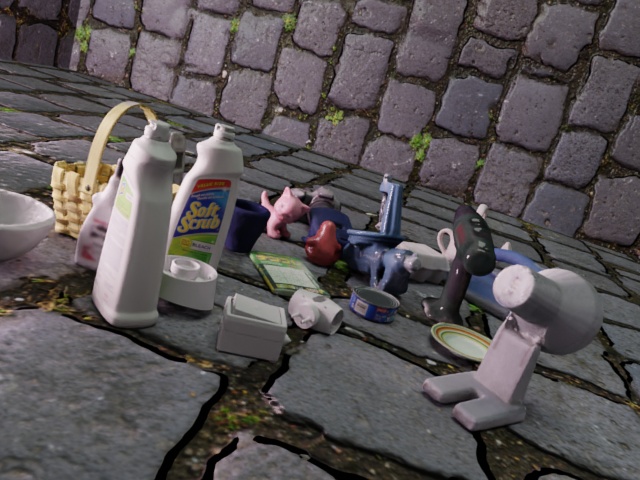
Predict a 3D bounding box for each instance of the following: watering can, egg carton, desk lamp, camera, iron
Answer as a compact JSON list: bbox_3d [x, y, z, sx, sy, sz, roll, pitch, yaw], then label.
[{"bbox_3d":[0.376,0.008,1.392,0.173,0.194,0.101,18,15,1],"label":"watering can"},{"bbox_3d":[0.218,0.051,1.305,0.151,0.069,0.107,7,18,-34],"label":"egg carton"},{"bbox_3d":[0.272,0.135,0.780,0.204,0.213,0.117,4,20,-41],"label":"desk lamp"},{"bbox_3d":[-0.011,-0.080,1.457,0.143,0.101,0.136,14,15,-11],"label":"camera"},{"bbox_3d":[0.393,0.079,1.258,0.257,0.141,0.119,29,19,37],"label":"iron"}]

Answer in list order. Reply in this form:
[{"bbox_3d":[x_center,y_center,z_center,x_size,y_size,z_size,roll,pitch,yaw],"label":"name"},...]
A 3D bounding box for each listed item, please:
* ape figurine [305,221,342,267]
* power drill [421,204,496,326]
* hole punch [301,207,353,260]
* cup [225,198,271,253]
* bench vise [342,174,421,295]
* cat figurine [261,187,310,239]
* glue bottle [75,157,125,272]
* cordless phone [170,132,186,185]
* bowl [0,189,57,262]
[{"bbox_3d":[0.011,0.004,1.194,0.078,0.092,0.076,18,15,1],"label":"ape figurine"},{"bbox_3d":[0.265,0.049,1.094,0.075,0.208,0.229,16,15,-4],"label":"power drill"},{"bbox_3d":[0.027,-0.016,1.286,0.109,0.091,0.100,9,17,-28],"label":"hole punch"},{"bbox_3d":[-0.159,-0.028,1.115,0.117,0.095,0.092,28,18,34],"label":"cup"},{"bbox_3d":[0.146,-0.012,1.155,0.206,0.220,0.122,29,19,36],"label":"bench vise"},{"bbox_3d":[-0.089,-0.068,1.289,0.127,0.118,0.067,27,17,31],"label":"cat figurine"},{"bbox_3d":[-0.302,-0.036,0.830,0.078,0.173,0.037,18,15,4],"label":"glue bottle"},{"bbox_3d":[-0.276,-0.121,1.140,0.094,0.185,0.148,21,15,14],"label":"cordless phone"},{"bbox_3d":[-0.453,-0.014,0.774,0.167,0.075,0.167,16,15,-4],"label":"bowl"}]
